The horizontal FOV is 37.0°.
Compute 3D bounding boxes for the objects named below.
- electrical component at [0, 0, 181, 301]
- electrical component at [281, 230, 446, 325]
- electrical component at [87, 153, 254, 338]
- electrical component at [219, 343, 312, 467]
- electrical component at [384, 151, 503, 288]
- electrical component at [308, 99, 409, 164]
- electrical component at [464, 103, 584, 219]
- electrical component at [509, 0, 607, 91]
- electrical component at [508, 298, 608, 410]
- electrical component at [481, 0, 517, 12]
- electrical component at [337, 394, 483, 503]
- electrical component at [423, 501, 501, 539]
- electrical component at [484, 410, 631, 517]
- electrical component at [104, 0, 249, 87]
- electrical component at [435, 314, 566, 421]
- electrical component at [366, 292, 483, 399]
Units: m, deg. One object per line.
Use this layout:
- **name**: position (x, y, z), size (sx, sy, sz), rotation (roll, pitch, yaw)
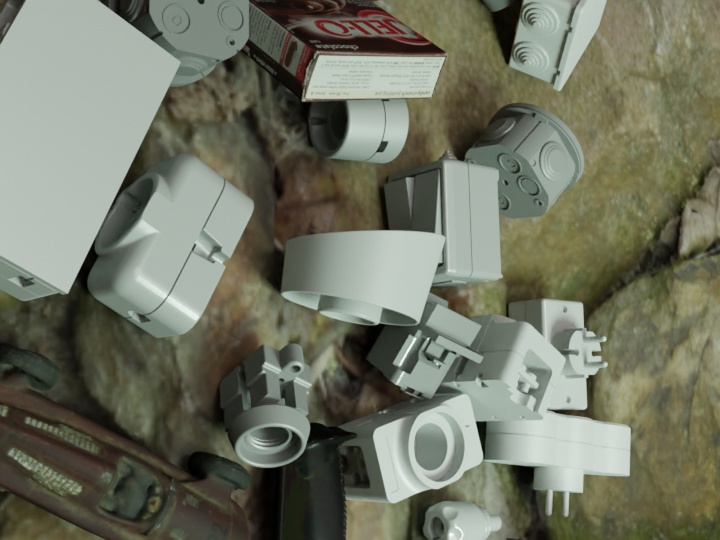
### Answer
- **electrical component**: position (-0.174, -0.070, 0.574), size (0.089, 0.062, 0.150), rotation (35, 63, -30)
- **electrical component**: position (0.000, 0.000, 0.683), size (0.099, 0.099, 0.064), rotation (19, 78, -36)
- **electrical component**: position (-0.112, -0.017, 0.621), size (0.059, 0.054, 0.095), rotation (38, 61, -29)
- **electrical component**: position (-0.056, 0.084, 0.643), size (0.048, 0.066, 0.055), rotation (30, 32, -32)
- **electrical component**: position (0.056, -0.038, 0.756), size (0.061, 0.062, 0.096), rotation (5, 80, -39)
- **electrical component**: position (-0.002, -0.100, 0.724), size (0.047, 0.055, 0.055), rotation (-3, 85, -36)
- **electrical component**: position (0.122, -0.080, 0.806), size (0.051, 0.080, 0.080), rotation (-47, 113, -28)
- **electrical component**: position (0.160, -0.206, 0.848), size (0.048, 0.099, 0.099), rotation (25, 59, 13)
- **electrical component**: position (0.156, 0.064, 0.813), size (0.047, 0.076, 0.083), rotation (6, 79, -38)
- **electrical component**: position (0.104, -0.257, 0.840), size (0.077, 0.044, 0.079), rotation (46, 58, -24)
- **electrical component**: position (0.034, 0.118, 0.718), size (0.089, 0.056, 0.050), rotation (-15, 93, -40)
- **electrical component**: position (0.075, 0.179, 0.756), size (0.061, 0.035, 0.035), rotation (7, 79, -41)
- **electrical component**: position (0.150, 0.148, 0.810), size (0.138, 0.052, 0.073), rotation (15, 74, -38)
- **electrical component**: position (-0.108, -0.154, 0.647), size (0.080, 0.051, 0.080), rotation (7, 79, -38)
- **electrical component**: position (0.091, 0.068, 0.750), size (0.050, 0.089, 0.055), rotation (42, 59, -27)
- **electrical component**: position (0.040, 0.049, 0.724), size (0.042, 0.081, 0.063), rotation (26, 96, -32)
